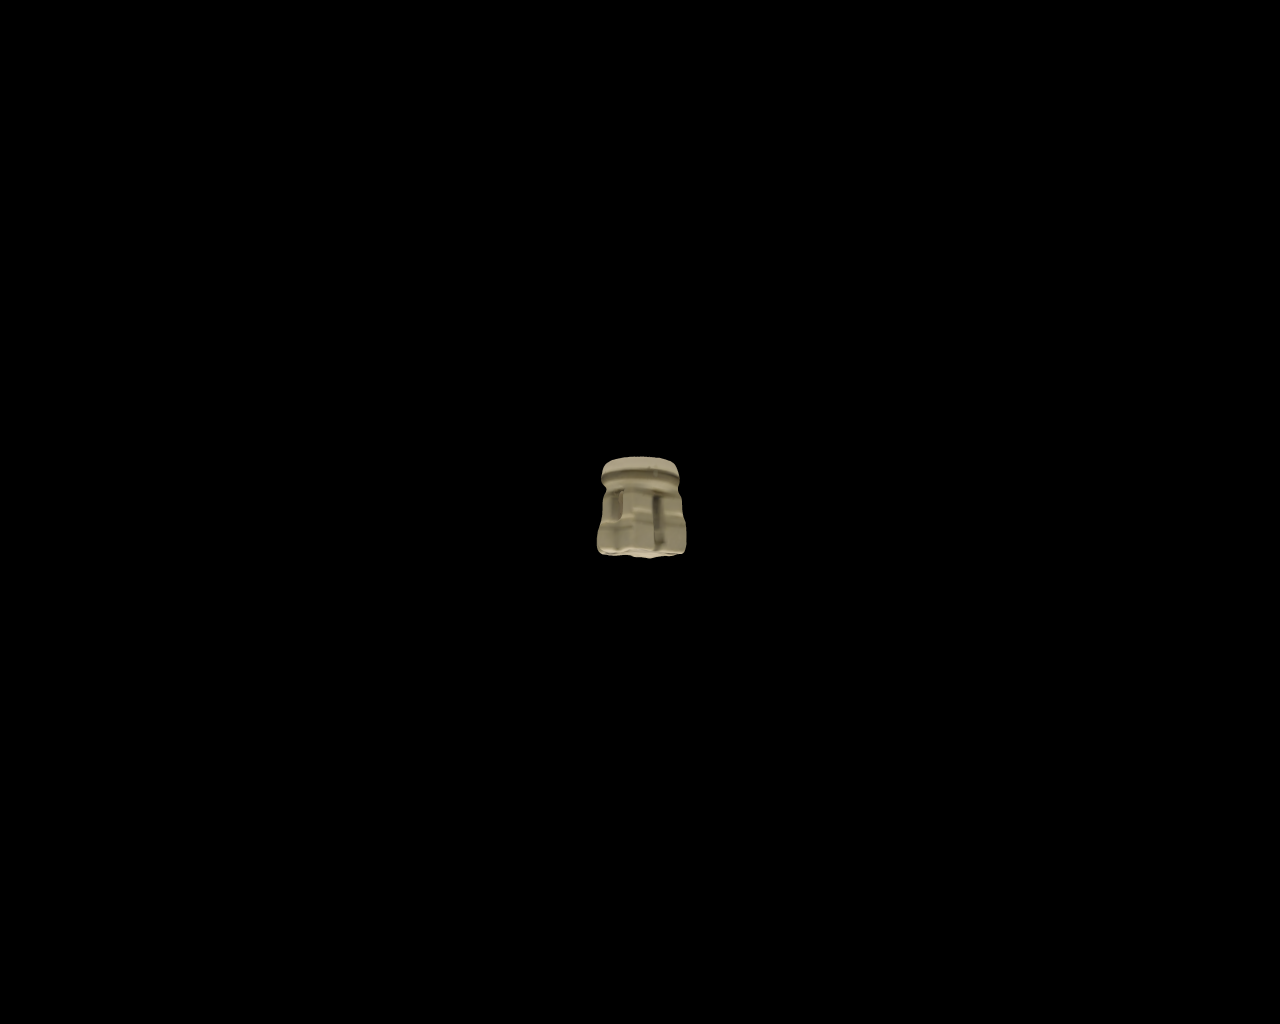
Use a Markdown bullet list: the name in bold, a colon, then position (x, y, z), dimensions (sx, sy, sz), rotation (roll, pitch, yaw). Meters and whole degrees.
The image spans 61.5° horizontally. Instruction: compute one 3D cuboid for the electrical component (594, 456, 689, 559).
- **electrical component**: position (0.001, -0.003, 0.650), dimensions (0.066, 0.055, 0.048), rotation (8, -13, -39)
